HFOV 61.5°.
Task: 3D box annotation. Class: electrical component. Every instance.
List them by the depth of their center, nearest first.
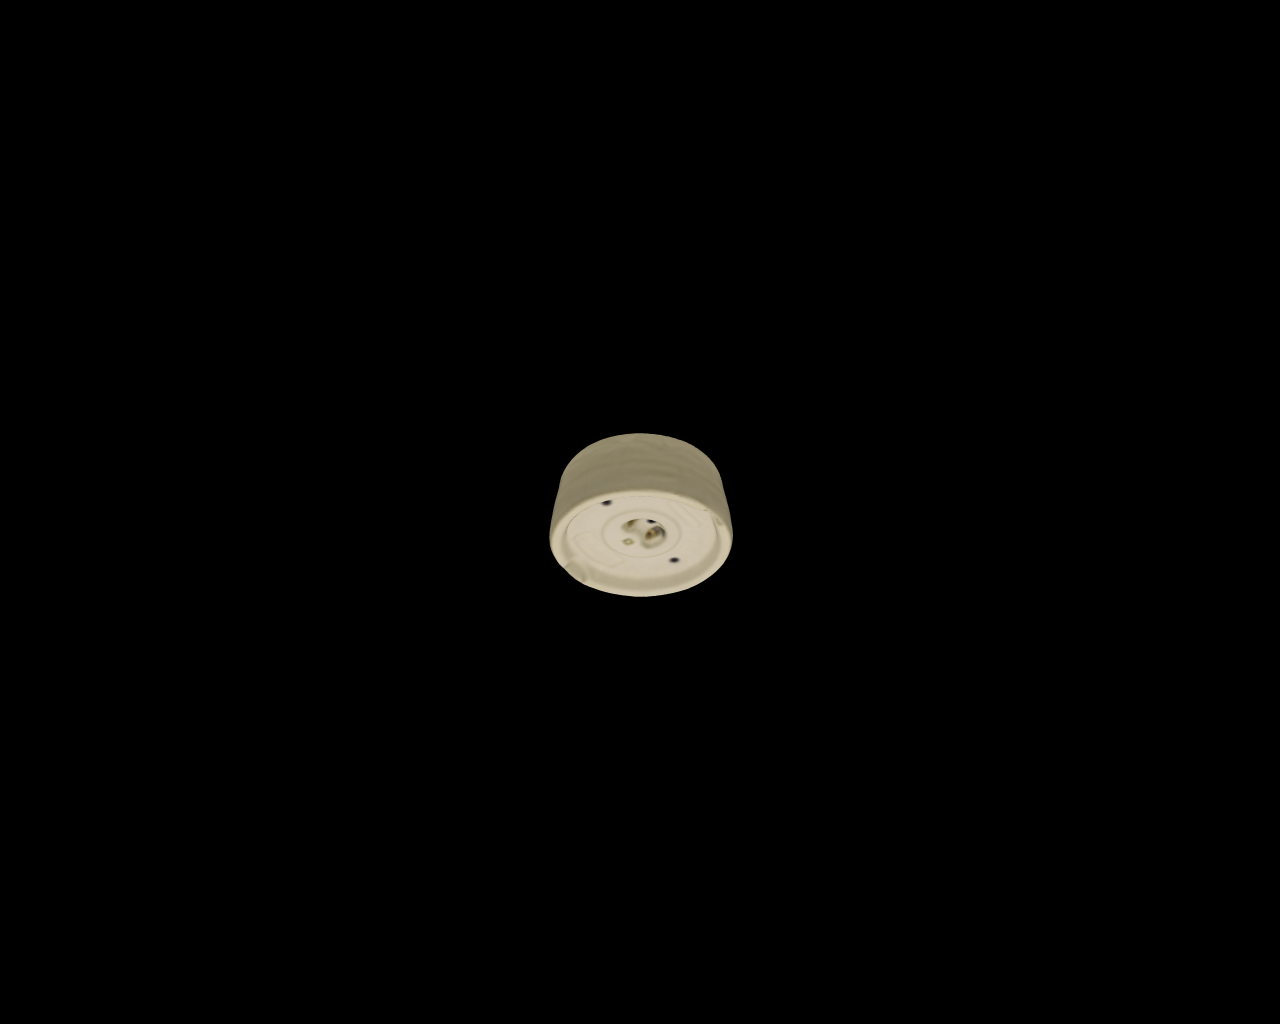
[{"bbox_3d":[0.001,-0.003,0.650,0.108,0.060,0.108,0,-38,0],"label":"electrical component"}]
